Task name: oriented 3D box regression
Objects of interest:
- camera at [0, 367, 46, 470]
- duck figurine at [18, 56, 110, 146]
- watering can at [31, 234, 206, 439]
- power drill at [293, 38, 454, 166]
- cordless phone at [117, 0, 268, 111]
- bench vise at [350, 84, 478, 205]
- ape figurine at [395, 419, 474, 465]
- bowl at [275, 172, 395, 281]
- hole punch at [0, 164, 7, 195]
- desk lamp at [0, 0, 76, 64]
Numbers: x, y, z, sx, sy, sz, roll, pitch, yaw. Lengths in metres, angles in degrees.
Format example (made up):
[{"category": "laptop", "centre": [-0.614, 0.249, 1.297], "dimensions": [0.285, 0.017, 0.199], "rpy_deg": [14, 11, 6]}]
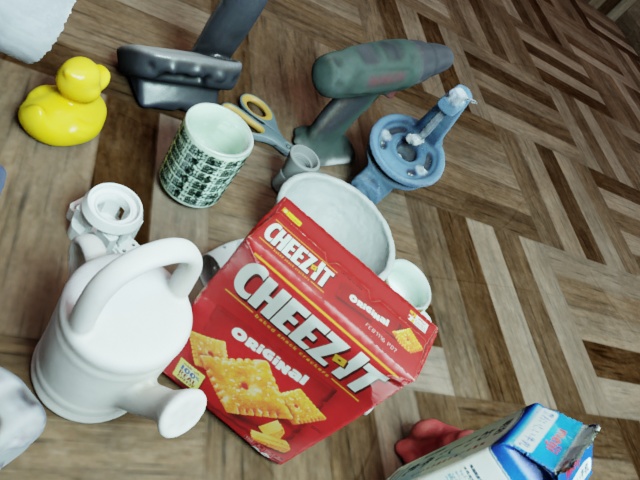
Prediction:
[{"category": "camera", "centre": [-0.277, 0.117, 0.368], "dimensions": [0.137, 0.100, 0.143], "rpy_deg": [47, 41, 4]}, {"category": "duck figurine", "centre": [-0.266, -0.155, 0.611], "dimensions": [0.077, 0.086, 0.105], "rpy_deg": [42, 41, -1]}, {"category": "watering can", "centre": [-0.146, 0.067, 0.442], "dimensions": [0.173, 0.193, 0.101], "rpy_deg": [43, 41, -1]}, {"category": "power drill", "centre": [0.062, -0.201, 0.814], "dimensions": [0.230, 0.208, 0.075], "rpy_deg": [-15, 66, -44]}, {"category": "cordless phone", "centre": [-0.154, -0.251, 0.704], "dimensions": [0.148, 0.184, 0.094], "rpy_deg": [-10, 63, -42]}, {"category": "bench vise", "centre": [0.145, -0.162, 0.839], "dimensions": [0.122, 0.219, 0.207], "rpy_deg": [34, 42, -10]}, {"category": "ape figurine", "centre": [0.138, 0.226, 0.610], "dimensions": [0.076, 0.092, 0.077], "rpy_deg": [19, 47, -25]}, {"category": "bowl", "centre": [0.006, 0.003, 0.704], "dimensions": [0.168, 0.074, 0.167], "rpy_deg": [21, 46, -23]}, {"category": "hole punch", "centre": [-0.324, -0.046, 0.472], "dimensions": [0.109, 0.091, 0.101], "rpy_deg": [15, 49, -28]}, {"category": "desk lamp", "centre": [-0.335, -0.204, 0.501], "dimensions": [0.204, 0.213, 0.118], "rpy_deg": [5, 54, -35]}]
